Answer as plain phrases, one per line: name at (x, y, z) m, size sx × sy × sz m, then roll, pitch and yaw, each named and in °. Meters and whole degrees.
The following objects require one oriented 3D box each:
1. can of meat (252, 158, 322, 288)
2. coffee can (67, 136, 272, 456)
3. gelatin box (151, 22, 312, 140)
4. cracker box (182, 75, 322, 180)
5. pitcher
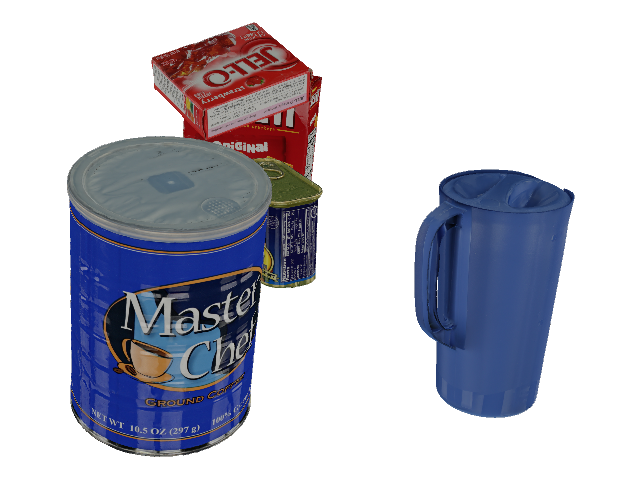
can of meat at (-0.043, -0.015, 0.927) m, size 0.057 × 0.084 × 0.102 m, roll -12°, pitch 28°, yaw -28°
coffee can at (-0.083, 0.029, 0.572) m, size 0.102 × 0.140 × 0.103 m, roll 5°, pitch 30°, yaw -3°
gelatin box at (-0.061, -0.113, 0.741) m, size 0.089 × 0.030 × 0.073 m, roll -24°, pitch 49°, yaw -25°
cracker box at (-0.093, -0.113, 1.380) m, size 0.164 × 0.214 × 0.072 m, roll 9°, pitch 23°, yaw 8°
pitcher at (0.172, 0.057, 1.097) m, size 0.149 × 0.243 × 0.145 m, roll 5°, pitch 21°, yaw 8°
